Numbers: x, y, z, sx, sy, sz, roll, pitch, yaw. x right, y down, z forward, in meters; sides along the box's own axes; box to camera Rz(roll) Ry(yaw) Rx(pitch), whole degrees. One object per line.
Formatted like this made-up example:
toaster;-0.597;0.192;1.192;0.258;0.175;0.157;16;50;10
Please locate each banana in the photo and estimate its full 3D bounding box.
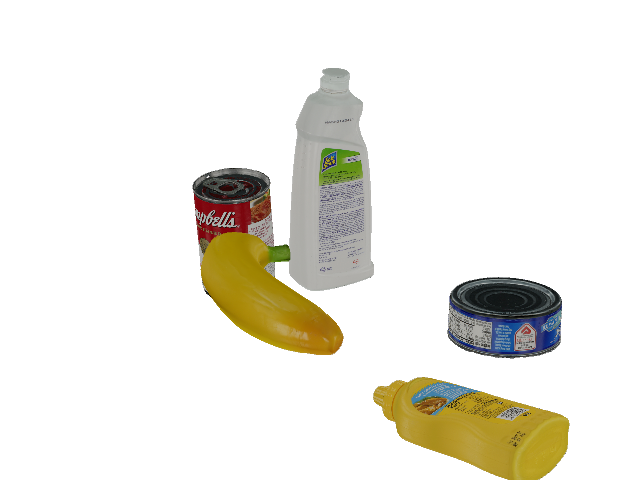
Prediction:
banana;-0.038;0.025;0.664;0.069;0.037;0.198;-4;17;-10

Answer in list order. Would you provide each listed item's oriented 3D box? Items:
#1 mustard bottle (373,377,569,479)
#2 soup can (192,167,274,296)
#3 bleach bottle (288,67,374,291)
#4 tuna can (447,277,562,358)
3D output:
mustard bottle;0.129;0.170;1.009;0.192;0.058;0.096;13;21;40
soup can;-0.076;-0.005;0.949;0.068;0.102;0.068;-2;28;1
bleach bottle;0.017;-0.070;1.201;0.102;0.251;0.068;-14;31;-30
tuna can;0.140;0.057;0.811;0.086;0.034;0.086;-1;18;0
